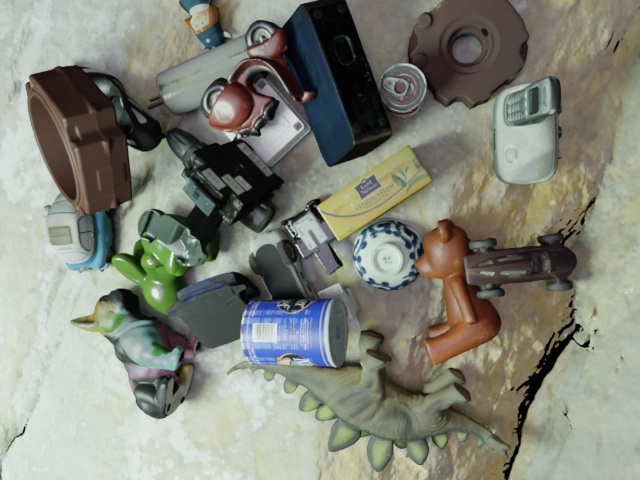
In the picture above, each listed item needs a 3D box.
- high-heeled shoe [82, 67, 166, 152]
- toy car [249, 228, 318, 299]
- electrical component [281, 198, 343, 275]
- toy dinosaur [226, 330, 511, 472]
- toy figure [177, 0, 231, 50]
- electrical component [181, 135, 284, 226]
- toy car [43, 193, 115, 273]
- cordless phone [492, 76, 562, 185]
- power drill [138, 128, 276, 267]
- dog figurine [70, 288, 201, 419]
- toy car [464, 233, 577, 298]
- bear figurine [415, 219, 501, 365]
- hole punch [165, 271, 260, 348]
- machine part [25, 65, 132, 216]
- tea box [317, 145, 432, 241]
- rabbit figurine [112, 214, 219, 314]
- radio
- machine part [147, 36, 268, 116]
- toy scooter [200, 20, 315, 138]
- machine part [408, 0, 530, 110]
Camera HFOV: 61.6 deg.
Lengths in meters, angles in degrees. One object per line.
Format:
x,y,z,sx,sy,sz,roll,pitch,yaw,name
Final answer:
-0.360,-0.223,0.884,0.249,0.145,0.086,32,99,4,high-heeled shoe
-0.054,0.079,0.907,0.073,0.056,0.201,-23,95,18,toy car
-0.002,-0.003,0.892,0.075,0.048,0.119,-38,89,13,electrical component
0.074,0.259,0.882,0.472,0.105,0.198,22,103,12,toy dinosaur
-0.201,-0.384,0.885,0.064,0.058,0.154,-16,96,50,toy figure
-0.140,-0.090,0.816,0.115,0.134,0.058,46,132,8,electrical component
-0.429,-0.018,0.941,0.109,0.103,0.161,-1,94,11,toy car
0.305,-0.151,0.753,0.089,0.184,0.146,-2,96,6,cordless phone
-0.197,-0.066,0.854,0.232,0.207,0.086,36,128,-3,power drill
-0.331,0.193,0.947,0.219,0.108,0.191,21,102,12,dog figurine
0.301,0.037,0.794,0.202,0.053,0.089,-2,84,-26,toy car
0.194,0.072,0.831,0.132,0.120,0.195,-27,89,15,bear figurine
-0.166,0.102,0.895,0.142,0.092,0.115,-18,127,13,hole punch
-0.387,-0.155,0.859,0.202,0.087,0.200,46,143,28,machine part
0.088,-0.073,0.844,0.170,0.098,0.068,-33,89,14,tea box
-0.272,0.049,0.916,0.159,0.121,0.170,20,114,11,rabbit figurine
0.021,-0.236,0.813,0.073,0.131,0.229,-23,93,-20,radio
-0.176,-0.269,0.881,0.243,0.079,0.079,-21,92,12,machine part
-0.087,-0.221,0.807,0.135,0.075,0.184,40,108,2,toy scooter
0.225,-0.291,0.817,0.179,0.056,0.179,1,97,9,machine part
